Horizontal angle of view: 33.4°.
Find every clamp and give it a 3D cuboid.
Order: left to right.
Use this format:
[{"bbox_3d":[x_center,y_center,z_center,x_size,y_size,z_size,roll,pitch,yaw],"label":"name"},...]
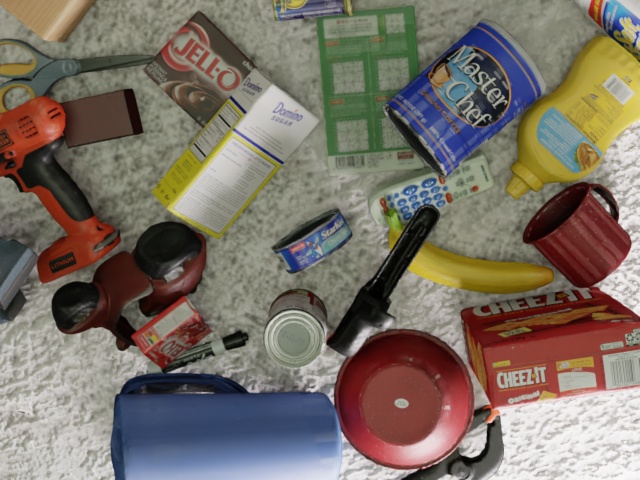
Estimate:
[{"bbox_3d":[0.053,0.073,1.133,0.036,0.164,0.210,31,135,-3],"label":"clamp"},{"bbox_3d":[0.149,0.261,1.225,0.120,0.039,0.171,21,93,-6],"label":"clamp"}]

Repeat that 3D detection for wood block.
[{"bbox_3d":[-0.252,-0.318,1.120,0.091,0.090,0.206,39,98,-5],"label":"wood block"}]

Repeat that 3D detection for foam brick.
[{"bbox_3d":[-0.240,-0.133,1.167,0.078,0.053,0.051,-11,99,4],"label":"foam brick"}]

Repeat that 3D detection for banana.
[{"bbox_3d":[0.155,0.026,1.177,0.198,0.070,0.037,19,56,-2],"label":"banana"}]

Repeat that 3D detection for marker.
[{"bbox_3d":[-0.139,0.130,1.223,0.121,0.020,0.020,-20,98,4],"label":"marker"}]

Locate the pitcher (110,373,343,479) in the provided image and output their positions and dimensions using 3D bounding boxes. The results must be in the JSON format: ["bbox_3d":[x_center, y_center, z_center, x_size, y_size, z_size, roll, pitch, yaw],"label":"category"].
[{"bbox_3d":[-0.106,0.219,1.168,0.242,0.145,0.149,-2,86,-16],"label":"pitcher"}]

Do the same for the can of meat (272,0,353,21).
[{"bbox_3d":[-0.012,-0.286,1.131,0.084,0.057,0.102,-5,90,6],"label":"can of meat"}]

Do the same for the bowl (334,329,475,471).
[{"bbox_3d":[0.091,0.181,1.190,0.162,0.055,0.162,0,89,8],"label":"bowl"}]

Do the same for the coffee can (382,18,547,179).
[{"bbox_3d":[0.150,-0.148,1.120,0.140,0.103,0.103,-41,96,0],"label":"coffee can"}]

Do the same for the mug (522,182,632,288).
[{"bbox_3d":[0.288,-0.010,1.161,0.081,0.093,0.117,44,61,-10],"label":"mug"}]

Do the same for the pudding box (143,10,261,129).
[{"bbox_3d":[-0.121,-0.179,1.163,0.113,0.039,0.090,44,97,-5],"label":"pudding box"}]

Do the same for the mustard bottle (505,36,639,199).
[{"bbox_3d":[0.271,-0.120,1.151,0.096,0.058,0.192,40,97,-14],"label":"mustard bottle"}]

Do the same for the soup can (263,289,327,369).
[{"bbox_3d":[-0.026,0.097,1.172,0.068,0.102,0.068,0,99,1],"label":"soup can"}]

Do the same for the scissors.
[{"bbox_3d":[-0.280,-0.171,1.168,0.202,0.016,0.096,11,105,9],"label":"scissors"}]

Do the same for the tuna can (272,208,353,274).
[{"bbox_3d":[-0.008,0.001,1.165,0.086,0.086,0.034,-30,99,6],"label":"tuna can"}]

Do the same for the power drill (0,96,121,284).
[{"bbox_3d":[-0.316,-0.048,1.162,0.185,0.057,0.187,-19,108,34],"label":"power drill"}]

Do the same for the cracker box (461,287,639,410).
[{"bbox_3d":[0.240,0.107,1.109,0.164,0.213,0.072,-9,97,3],"label":"cracker box"}]

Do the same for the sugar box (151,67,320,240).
[{"bbox_3d":[-0.090,-0.091,1.151,0.176,0.093,0.048,-50,50,6],"label":"sugar box"}]

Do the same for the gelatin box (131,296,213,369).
[{"bbox_3d":[-0.162,0.104,1.178,0.073,0.089,0.030,-37,72,-7],"label":"gelatin box"}]

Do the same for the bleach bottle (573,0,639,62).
[{"bbox_3d":[0.332,-0.235,1.121,0.251,0.102,0.068,37,77,3],"label":"bleach bottle"}]
